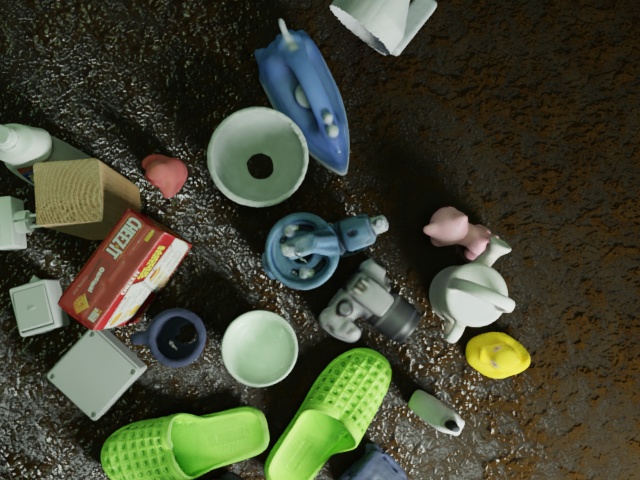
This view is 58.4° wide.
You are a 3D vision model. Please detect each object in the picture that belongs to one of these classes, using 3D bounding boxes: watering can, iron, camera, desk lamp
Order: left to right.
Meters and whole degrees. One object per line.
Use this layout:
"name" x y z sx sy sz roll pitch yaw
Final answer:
"iron" -0.012 -0.235 0.946 0.118 0.141 0.258 -28 86 -4
"camera" 0.087 0.119 0.938 0.137 0.100 0.143 38 84 1
"desk lamp" 0.112 -0.386 0.929 0.118 0.213 0.203 38 84 2
"watering can" 0.242 0.078 0.902 0.101 0.194 0.173 5 85 -2

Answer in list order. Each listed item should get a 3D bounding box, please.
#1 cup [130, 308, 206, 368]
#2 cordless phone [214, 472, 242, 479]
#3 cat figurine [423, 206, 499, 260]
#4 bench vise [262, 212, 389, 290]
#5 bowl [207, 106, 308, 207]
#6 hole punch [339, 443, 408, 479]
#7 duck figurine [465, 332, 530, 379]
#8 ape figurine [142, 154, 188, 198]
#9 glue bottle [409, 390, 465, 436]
"cup" -0.237 0.155 0.924 0.118 0.095 0.092 -3 85 -3
"cordless phone" -0.131 0.437 0.857 0.147 0.185 0.094 29 84 1
"cat figurine" 0.232 -0.016 0.948 0.128 0.117 0.067 17 84 -1
"bench vise" 0.001 -0.006 0.886 0.207 0.219 0.121 -37 87 -5
"bowl" -0.102 -0.134 0.966 0.167 0.074 0.167 0 85 -2
"hole punch" 0.092 0.399 0.918 0.101 0.091 0.108 -43 88 -5
"duck figurine" 0.302 0.194 0.948 0.104 0.086 0.077 10 84 -1
"ape figurine" -0.262 -0.111 0.948 0.076 0.092 0.078 -15 85 -3
"glue bottle" 0.190 0.276 0.892 0.078 0.173 0.037 27 84 1
